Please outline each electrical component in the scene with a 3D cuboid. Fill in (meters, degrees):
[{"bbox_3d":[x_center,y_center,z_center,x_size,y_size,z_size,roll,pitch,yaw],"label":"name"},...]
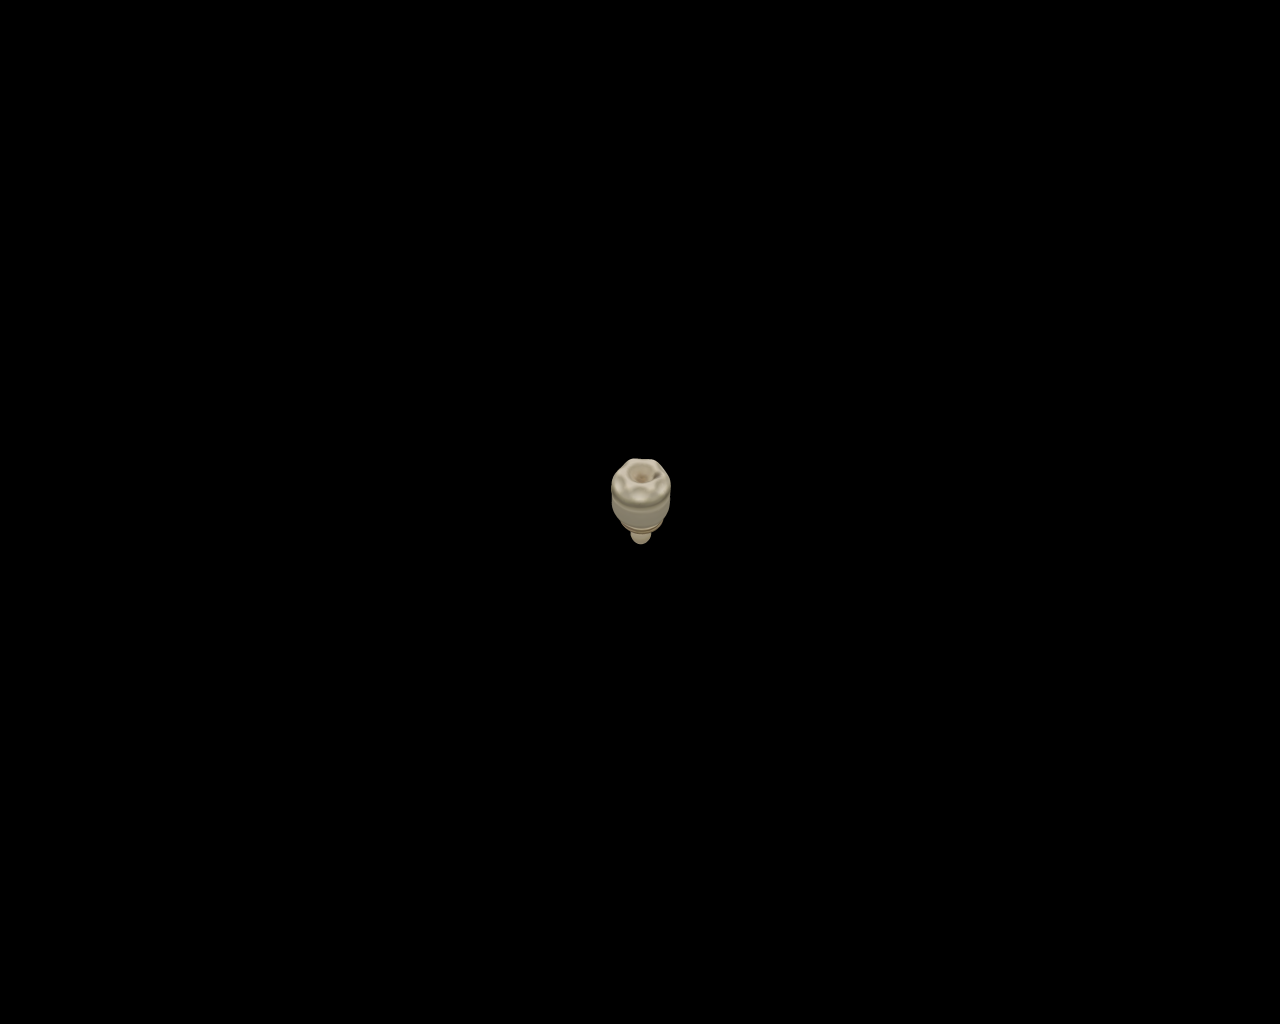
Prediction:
[{"bbox_3d":[0.001,-0.003,0.650,0.035,0.035,0.061,0,-43,0],"label":"electrical component"}]
